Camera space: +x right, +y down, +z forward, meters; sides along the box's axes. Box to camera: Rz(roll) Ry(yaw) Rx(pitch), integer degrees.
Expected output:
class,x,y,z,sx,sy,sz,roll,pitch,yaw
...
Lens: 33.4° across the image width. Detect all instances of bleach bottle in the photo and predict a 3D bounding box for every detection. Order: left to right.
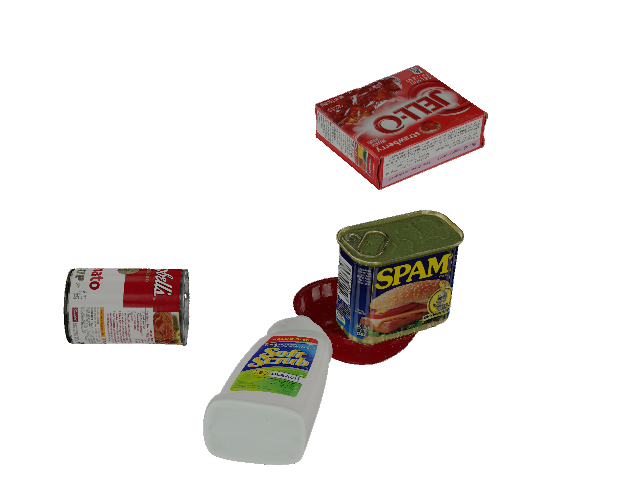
class,x,y,z,sx,sy,sz,roll,pitch,yaw
bleach bottle,-0.045,0.139,1.109,0.102,0.068,0.250,6,20,5

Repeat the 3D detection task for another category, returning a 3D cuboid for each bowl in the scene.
class,x,y,z,sx,sy,sz,roll,pitch,yaw
bowl,0.046,0.102,1.279,0.162,0.055,0.162,4,25,-2

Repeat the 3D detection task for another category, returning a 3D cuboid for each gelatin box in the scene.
class,x,y,z,sx,sy,sz,roll,pitch,yaw
gelatin box,0.052,-0.076,0.697,0.089,0.030,0.073,-24,45,-24

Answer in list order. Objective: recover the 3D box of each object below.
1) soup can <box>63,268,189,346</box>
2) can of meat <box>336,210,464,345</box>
class,x,y,z,sx,sy,sz,roll,pitch,yaw
soup can,-0.168,0.058,0.936,0.102,0.068,0.068,1,0,-3
can of meat,0.063,0.031,0.878,0.102,0.084,0.057,-13,35,-23
